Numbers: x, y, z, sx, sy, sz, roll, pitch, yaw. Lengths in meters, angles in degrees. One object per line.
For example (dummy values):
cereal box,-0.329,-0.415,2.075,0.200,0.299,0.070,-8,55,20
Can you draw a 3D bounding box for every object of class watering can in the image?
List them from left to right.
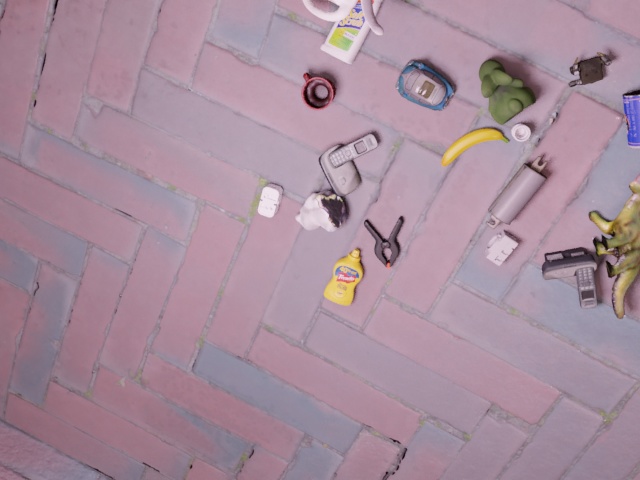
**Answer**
watering can,0.084,-0.667,1.335,0.352,0.104,0.222,40,108,35

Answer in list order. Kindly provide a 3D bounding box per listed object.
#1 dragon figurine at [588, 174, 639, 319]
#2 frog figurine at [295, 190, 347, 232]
dragon figurine,0.900,0.009,1.435,0.242,0.124,0.406,-17,105,9
frog figurine,0.005,-0.081,1.613,0.136,0.125,0.157,42,149,-13
